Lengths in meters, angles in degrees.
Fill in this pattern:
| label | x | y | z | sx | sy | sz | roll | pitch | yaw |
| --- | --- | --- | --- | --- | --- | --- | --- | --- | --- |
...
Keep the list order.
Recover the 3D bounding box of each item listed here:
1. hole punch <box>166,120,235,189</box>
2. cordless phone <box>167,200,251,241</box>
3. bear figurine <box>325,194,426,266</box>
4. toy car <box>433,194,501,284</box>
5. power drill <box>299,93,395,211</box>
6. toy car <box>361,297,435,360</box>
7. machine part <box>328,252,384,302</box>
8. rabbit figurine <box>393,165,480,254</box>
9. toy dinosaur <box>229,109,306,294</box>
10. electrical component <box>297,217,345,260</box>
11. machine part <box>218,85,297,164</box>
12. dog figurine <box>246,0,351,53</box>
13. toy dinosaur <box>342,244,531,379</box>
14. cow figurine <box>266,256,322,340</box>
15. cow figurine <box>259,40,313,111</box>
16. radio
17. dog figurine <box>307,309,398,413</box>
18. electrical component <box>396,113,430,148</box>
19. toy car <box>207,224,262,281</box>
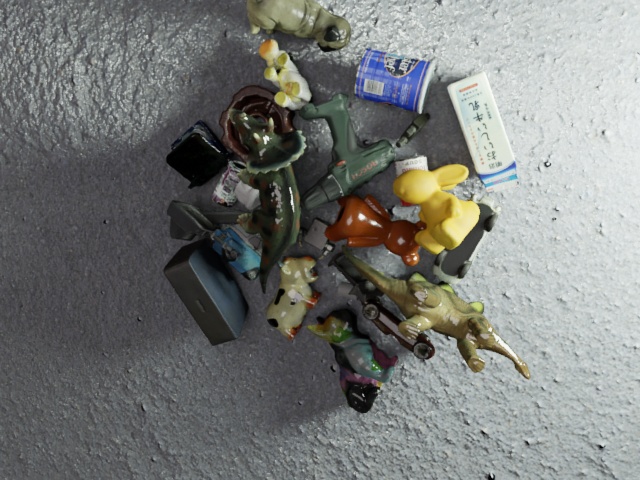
| label | x | y | z | sx | sy | sz | roll | pitch | yaw |
| --- | --- | --- | --- | --- | --- | --- | --- | --- | --- |
| hole punch | -0.285 | -0.202 | 1.258 | 0.142 | 0.092 | 0.115 | -37 | 126 | 14 |
| cordless phone | -0.241 | -0.049 | 1.236 | 0.184 | 0.146 | 0.088 | -3 | 86 | 10 |
| bear figurine | 0.128 | -0.025 | 1.167 | 0.196 | 0.132 | 0.120 | 20 | 86 | -14 |
| toy car | 0.309 | -0.001 | 1.139 | 0.074 | 0.056 | 0.201 | 30 | 104 | 15 |
| power drill | 0.028 | -0.193 | 1.139 | 0.232 | 0.086 | 0.207 | -23 | 81 | -6 |
| toy car | 0.167 | 0.195 | 1.193 | 0.202 | 0.089 | 0.053 | 36 | 103 | 5 |
| machine part | 0.076 | 0.082 | 1.200 | 0.139 | 0.084 | 0.039 | 47 | 132 | 28 |
| rabbit figurine | 0.228 | -0.079 | 1.060 | 0.173 | 0.122 | 0.162 | 41 | 83 | 1 |
| toy dinosaur | -0.093 | -0.069 | 1.104 | 0.131 | 0.192 | 0.404 | -11 | 101 | -19 |
| electrical component | -0.003 | -0.005 | 1.229 | 0.102 | 0.045 | 0.078 | 35 | 108 | 7 |
| machine part | -0.139 | -0.256 | 1.217 | 0.180 | 0.056 | 0.179 | 2 | 99 | 15 |
| dog figurine | -0.039 | -0.456 | 1.098 | 0.191 | 0.172 | 0.121 | 24 | 116 | 17 |
| toy dinosaur | 0.223 | 0.137 | 1.110 | 0.472 | 0.198 | 0.105 | 33 | 106 | 15 |
| cow figurine | -0.065 | 0.121 | 1.251 | 0.127 | 0.085 | 0.194 | 30 | 107 | 2 |
| cow figurine | -0.070 | -0.357 | 1.170 | 0.068 | 0.098 | 0.167 | -30 | 72 | 23 |
| radio | -0.256 | 0.117 | 1.246 | 0.073 | 0.131 | 0.229 | -18 | 115 | 17 |
| dog figurine | 0.060 | 0.265 | 1.231 | 0.219 | 0.108 | 0.191 | 33 | 109 | 12 |
| electrical component | 0.196 | -0.231 | 1.124 | 0.021 | 0.094 | 0.063 | 43 | 145 | 3 |
| toy car | -0.180 | 0.015 | 1.240 | 0.109 | 0.161 | 0.103 | 33 | 77 | 37 |
